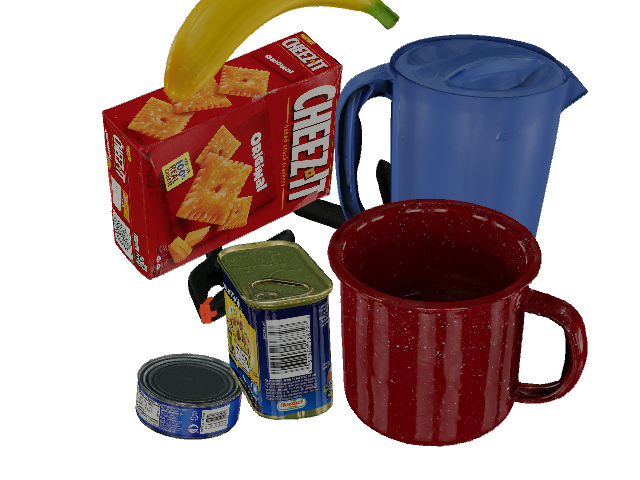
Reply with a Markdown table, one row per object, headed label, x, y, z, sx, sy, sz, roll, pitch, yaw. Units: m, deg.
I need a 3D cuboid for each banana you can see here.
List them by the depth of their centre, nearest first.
| label | x | y | z | sx | sy | sz | roll | pitch | yaw |
| --- | --- | --- | --- | --- | --- | --- | --- | --- | --- |
| banana | -0.029 | -0.149 | 0.688 | 0.197 | 0.069 | 0.037 | -26 | -8 | -34 |

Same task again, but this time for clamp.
| label | x | y | z | sx | sy | sz | roll | pitch | yaw |
| --- | --- | --- | --- | --- | --- | --- | --- | --- | --- |
| clamp | 0.076 | -0.011 | 1.217 | 0.164 | 0.036 | 0.210 | -18 | 51 | -35 |
| clamp | -0.097 | 0.033 | 1.257 | 0.120 | 0.039 | 0.171 | -2 | 41 | 10 |

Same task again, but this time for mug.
| label | x | y | z | sx | sy | sz | roll | pitch | yaw |
| --- | --- | --- | --- | --- | --- | --- | --- | --- | --- |
| mug | 0.061 | 0.040 | 0.481 | 0.117 | 0.081 | 0.093 | 11 | 33 | 22 |

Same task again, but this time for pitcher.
| label | x | y | z | sx | sy | sz | roll | pitch | yaw |
| --- | --- | --- | --- | --- | --- | --- | --- | --- | --- |
| pitcher | 0.104 | -0.032 | 0.845 | 0.149 | 0.243 | 0.144 | 24 | 36 | 34 |

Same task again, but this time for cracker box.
| label | x | y | z | sx | sy | sz | roll | pitch | yaw |
| --- | --- | --- | --- | --- | --- | --- | --- | --- | --- |
| cracker box | -0.085 | -0.076 | 0.972 | 0.213 | 0.164 | 0.072 | -26 | 54 | -27 |

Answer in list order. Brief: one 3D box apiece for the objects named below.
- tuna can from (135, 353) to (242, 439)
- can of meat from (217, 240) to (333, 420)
| label | x | y | z | sx | sy | sz | roll | pitch | yaw |
| --- | --- | --- | --- | --- | --- | --- | --- | --- | --- |
| tuna can | -0.106 | 0.126 | 0.863 | 0.086 | 0.034 | 0.086 | 7 | 20 | -3 |
| can of meat | -0.028 | 0.056 | 0.684 | 0.057 | 0.084 | 0.102 | -8 | 21 | -16 |
